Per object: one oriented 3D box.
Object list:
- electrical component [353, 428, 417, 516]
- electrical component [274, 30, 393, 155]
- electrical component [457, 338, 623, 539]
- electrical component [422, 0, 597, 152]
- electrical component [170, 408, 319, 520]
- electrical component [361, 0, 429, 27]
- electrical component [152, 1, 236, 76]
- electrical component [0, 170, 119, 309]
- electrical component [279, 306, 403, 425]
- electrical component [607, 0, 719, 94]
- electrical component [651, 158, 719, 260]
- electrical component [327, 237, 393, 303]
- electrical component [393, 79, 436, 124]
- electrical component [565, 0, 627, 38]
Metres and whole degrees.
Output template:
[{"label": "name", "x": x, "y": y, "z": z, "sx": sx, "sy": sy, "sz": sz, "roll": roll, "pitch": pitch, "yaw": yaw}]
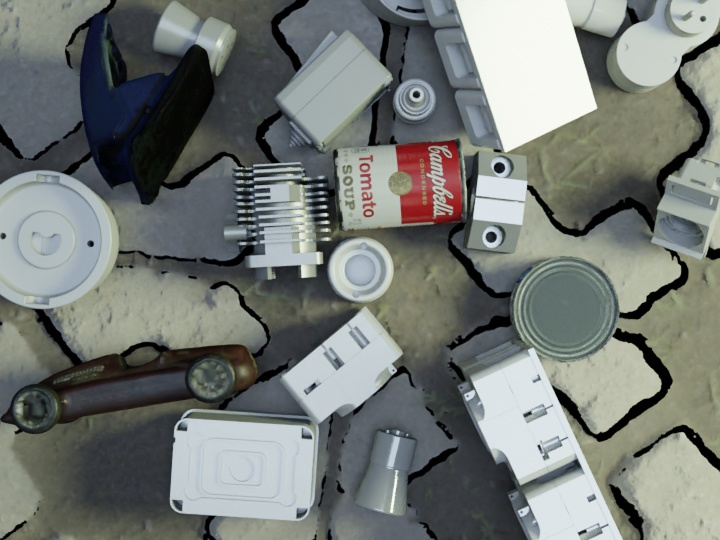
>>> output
[{"label": "electrical component", "x": 0.023, "y": 0.162, "z": 0.875, "sx": 0.044, "sy": 0.044, "sz": 0.065, "roll": 14, "pitch": 86, "yaw": 0}, {"label": "electrical component", "x": -0.028, "y": -0.139, "z": 0.863, "sx": 0.096, "sy": 0.062, "sz": 0.061, "roll": -44, "pitch": 90, "yaw": 0}, {"label": "electrical component", "x": 0.139, "y": 0.153, "z": 0.842, "sx": 0.060, "sy": 0.105, "sz": 0.186, "roll": -25, "pitch": 90, "yaw": 0}, {"label": "electrical component", "x": 0.112, "y": -0.179, "z": 0.839, "sx": 0.089, "sy": 0.062, "sz": 0.150, "roll": -26, "pitch": 108, "yaw": -16}, {"label": "electrical component", "x": -0.092, "y": 0.155, "z": 0.867, "sx": 0.113, "sy": 0.057, "sz": 0.078, "roll": 4, "pitch": 90, "yaw": 0}, {"label": "electrical component", "x": 0.044, "y": -0.248, "z": 0.873, "sx": 0.099, "sy": 0.064, "sz": 0.099, "roll": -2, "pitch": 101, "yaw": -9}, {"label": "electrical component", "x": -0.134, "y": -0.187, "z": 0.871, "sx": 0.055, "sy": 0.045, "sz": 0.045, "roll": 23, "pitch": 90, "yaw": 0}, {"label": "electrical component", "x": -0.247, "y": -0.024, "z": 0.864, "sx": 0.108, "sy": 0.060, "sz": 0.108, "roll": 0, "pitch": 90, "yaw": 0}, {"label": "electrical component", "x": -0.012, "y": 0.080, "z": 0.869, "sx": 0.089, "sy": 0.050, "sz": 0.055, "roll": -40, "pitch": 90, "yaw": 0}, {"label": "electrical component", "x": 0.260, "y": -0.203, "z": 0.856, "sx": 0.052, "sy": 0.074, "sz": 0.138, "roll": 45, "pitch": 90, "yaw": 0}, {"label": "electrical component", "x": 0.266, "y": -0.051, "z": 0.857, "sx": 0.042, "sy": 0.081, "sz": 0.063, "roll": 22, "pitch": 61, "yaw": 21}, {"label": "electrical component", "x": 0.000, "y": 0.000, "z": 0.871, "sx": 0.055, "sy": 0.047, "sz": 0.055, "roll": 0, "pitch": 90, "yaw": 0}, {"label": "electrical component", "x": 0.044, "y": -0.137, "z": 0.862, "sx": 0.035, "sy": 0.061, "sz": 0.035, "roll": 0, "pitch": 92, "yaw": 1}, {"label": "electrical component", "x": 0.182, "y": -0.213, "z": 0.873, "sx": 0.065, "sy": 0.044, "sz": 0.044, "roll": 16, "pitch": 90, "yaw": -4}]
